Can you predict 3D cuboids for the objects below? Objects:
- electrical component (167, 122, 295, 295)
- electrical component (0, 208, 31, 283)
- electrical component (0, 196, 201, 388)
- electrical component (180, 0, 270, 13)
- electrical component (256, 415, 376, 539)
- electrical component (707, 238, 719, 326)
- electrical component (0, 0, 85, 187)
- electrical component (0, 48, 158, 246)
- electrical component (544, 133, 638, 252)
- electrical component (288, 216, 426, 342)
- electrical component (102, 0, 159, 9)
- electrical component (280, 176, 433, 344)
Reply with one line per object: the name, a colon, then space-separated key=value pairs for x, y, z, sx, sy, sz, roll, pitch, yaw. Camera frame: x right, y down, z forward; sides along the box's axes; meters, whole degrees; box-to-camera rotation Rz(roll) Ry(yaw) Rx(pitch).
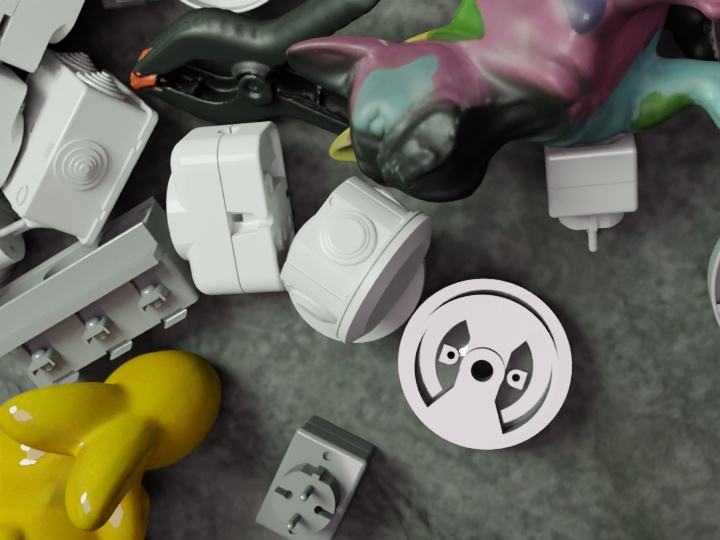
electrical component: x=-0.076 y=-0.035 z=0.633 sx=0.059 sy=0.053 sz=0.095 roll=-3 pitch=112 yaw=11
electrical component: x=-0.234 y=-0.015 z=0.659 sx=0.079 sy=0.077 sz=0.044 roll=-24 pitch=91 yaw=11
electrical component: x=-0.161 y=0.017 z=0.656 sx=0.121 sy=0.078 sz=0.063 roll=-30 pitch=112 yaw=11
electrical component: x=-0.077 y=-0.198 z=0.619 sx=0.099 sy=0.064 sz=0.099 roll=0 pitch=105 yaw=2
electrical component: x=-0.030 y=0.132 z=0.639 sx=0.047 sy=0.077 sz=0.065 roll=26 pitch=99 yaw=6
electrical component: x=0.239 y=0.006 z=0.587 sx=0.099 sy=0.064 sz=0.099 roll=1 pitch=95 yaw=10
electrical component: x=-0.225 y=-0.131 z=0.627 sx=0.105 sy=0.060 sz=0.186 roll=38 pitch=105 yaw=50
electrical component: x=-0.174 y=-0.075 z=0.634 sx=0.100 sy=0.048 sz=0.099 roll=40 pitch=104 yaw=48
electrical component: x=0.129 y=-0.048 z=0.605 sx=0.047 sy=0.065 sz=0.076 roll=-4 pitch=124 yaw=10
electrical component: x=0.000 y=0.000 z=0.634 sx=0.080 sy=0.051 sz=0.080 roll=1 pitch=95 yaw=10
electrical component: x=-0.142 y=-0.184 z=0.648 sx=0.040 sy=0.040 sz=0.046 roll=-8 pitch=99 yaw=10
electrical component: x=-0.001 y=-0.005 z=0.567 sx=0.051 sy=0.080 sz=0.080 roll=34 pitch=100 yaw=10
